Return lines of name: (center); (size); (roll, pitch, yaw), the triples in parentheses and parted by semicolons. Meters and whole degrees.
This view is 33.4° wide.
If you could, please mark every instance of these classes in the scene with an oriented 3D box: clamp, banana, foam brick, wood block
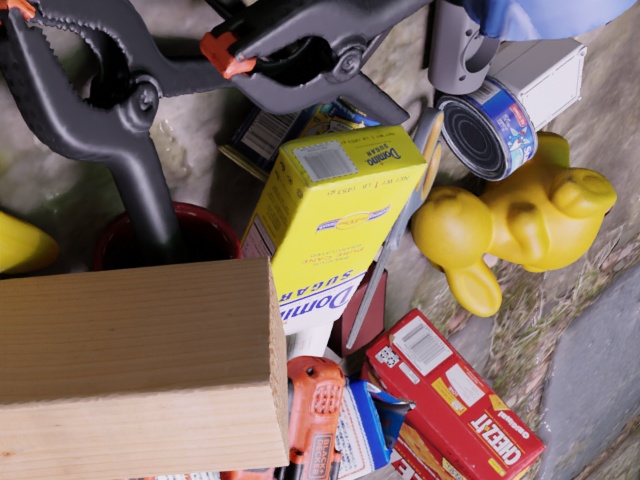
clamp: (-0.108, -0.066, 0.591); (0.209, 0.036, 0.164); (30, 69, -53)
banana: (-0.194, -0.031, 0.562); (0.069, 0.037, 0.198); (-38, 146, -19)
foam brick: (0.020, 0.050, 0.896); (0.051, 0.053, 0.078); (-32, 142, -27)
clamp: (0.015, -0.117, 0.594); (0.171, 0.039, 0.120); (-7, 128, -47)
wood block: (-0.124, 0.078, 0.605); (0.206, 0.091, 0.090); (-5, 140, 2)

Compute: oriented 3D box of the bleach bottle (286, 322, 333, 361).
bleach bottle: (-0.106, 0.092, 0.774); (0.250, 0.068, 0.103); (-15, 133, -40)

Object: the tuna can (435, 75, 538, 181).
tuna can: (0.133, -0.091, 0.862); (0.033, 0.086, 0.086); (-38, 146, -17)

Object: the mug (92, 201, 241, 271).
mug: (-0.089, 0.041, 0.697); (0.093, 0.117, 0.081); (-49, 157, -36)

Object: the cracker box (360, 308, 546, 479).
cracker box: (0.108, 0.177, 0.983); (0.072, 0.164, 0.214); (-37, 161, -17)

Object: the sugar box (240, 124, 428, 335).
sugar box: (-0.004, 0.001, 0.717); (0.093, 0.048, 0.176); (-13, 145, -30)

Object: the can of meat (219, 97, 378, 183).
can of meat: (-0.008, -0.072, 0.734); (0.084, 0.057, 0.102); (-56, 148, 4)

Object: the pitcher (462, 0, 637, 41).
pitcher: (0.125, -0.255, 0.640); (0.145, 0.149, 0.242); (-18, 139, 11)

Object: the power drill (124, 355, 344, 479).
power drill: (-0.071, 0.169, 0.736); (0.187, 0.057, 0.184); (6, 94, -38)

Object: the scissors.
scissors: (0.064, -0.009, 0.865); (0.096, 0.016, 0.202); (13, 96, -75)
